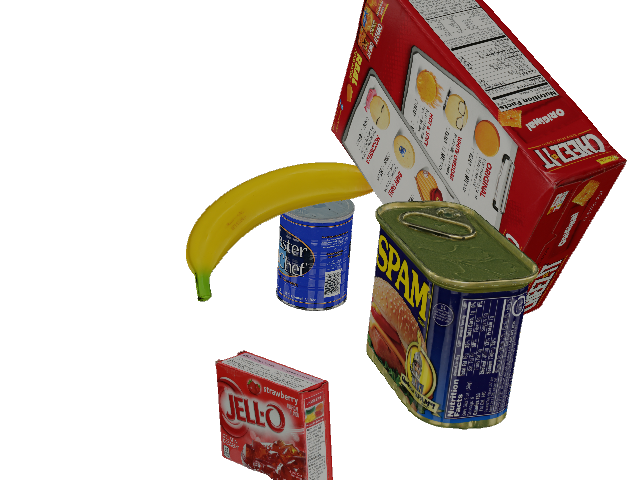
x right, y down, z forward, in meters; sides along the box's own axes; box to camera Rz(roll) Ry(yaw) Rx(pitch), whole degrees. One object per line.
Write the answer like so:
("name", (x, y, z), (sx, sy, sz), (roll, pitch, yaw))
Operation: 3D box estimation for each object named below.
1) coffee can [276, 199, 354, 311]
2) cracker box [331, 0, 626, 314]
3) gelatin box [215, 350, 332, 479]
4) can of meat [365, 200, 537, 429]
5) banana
("coffee can", (-0.008, 0.013, 1.487), (0.103, 0.140, 0.103), (3, 25, -2))
("cracker box", (0.099, -0.069, 0.752), (0.072, 0.214, 0.164), (-19, -31, -25))
("gelatin box", (-0.033, 0.122, 0.724), (0.030, 0.073, 0.089), (-17, 21, -42))
("can of meat", (0.063, 0.036, 0.549), (0.057, 0.084, 0.102), (-3, 24, -18))
("banana", (-0.042, -0.023, 0.894), (0.197, 0.069, 0.037), (-34, -8, -23))
